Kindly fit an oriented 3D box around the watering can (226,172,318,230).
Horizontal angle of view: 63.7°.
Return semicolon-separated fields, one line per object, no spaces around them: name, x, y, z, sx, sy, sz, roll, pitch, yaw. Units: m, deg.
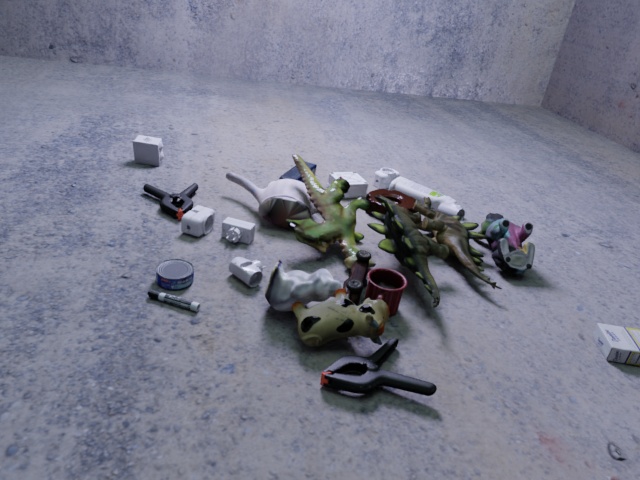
watering can;-0.136;-0.127;1.556;0.348;0.102;0.229;10;29;1

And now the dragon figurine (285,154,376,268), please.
dragon figurine;0.004;-0.071;1.410;0.413;0.119;0.246;42;38;13

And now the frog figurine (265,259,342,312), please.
frog figurine;-0.036;0.112;1.137;0.159;0.124;0.135;21;-18;1
